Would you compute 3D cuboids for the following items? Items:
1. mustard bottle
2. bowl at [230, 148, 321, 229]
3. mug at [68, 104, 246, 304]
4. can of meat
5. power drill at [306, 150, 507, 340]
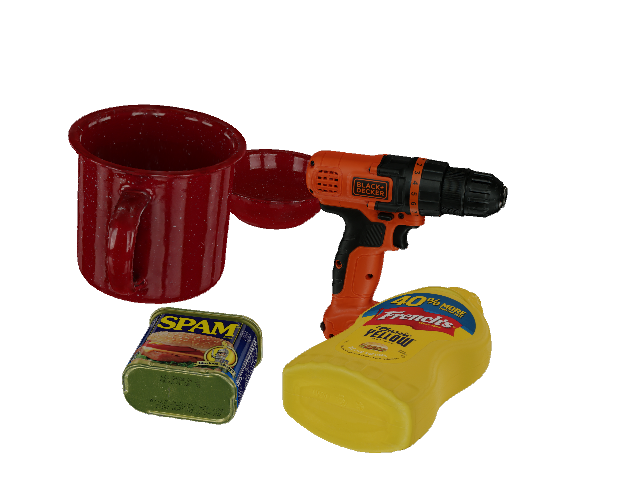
[{"bbox_3d":[0.063,0.076,0.732,0.096,0.058,0.191,10,23,31],"label":"mustard bottle"},{"bbox_3d":[-0.058,-0.057,1.295,0.162,0.055,0.162,4,26,-2],"label":"bowl"},{"bbox_3d":[-0.091,-0.013,0.567,0.093,0.081,0.117,8,27,0],"label":"mug"},{"bbox_3d":[-0.108,0.105,0.898,0.102,0.057,0.084,6,30,9],"label":"can of meat"},{"bbox_3d":[0.074,0.012,0.993,0.185,0.188,0.057,9,20,17],"label":"power drill"}]
